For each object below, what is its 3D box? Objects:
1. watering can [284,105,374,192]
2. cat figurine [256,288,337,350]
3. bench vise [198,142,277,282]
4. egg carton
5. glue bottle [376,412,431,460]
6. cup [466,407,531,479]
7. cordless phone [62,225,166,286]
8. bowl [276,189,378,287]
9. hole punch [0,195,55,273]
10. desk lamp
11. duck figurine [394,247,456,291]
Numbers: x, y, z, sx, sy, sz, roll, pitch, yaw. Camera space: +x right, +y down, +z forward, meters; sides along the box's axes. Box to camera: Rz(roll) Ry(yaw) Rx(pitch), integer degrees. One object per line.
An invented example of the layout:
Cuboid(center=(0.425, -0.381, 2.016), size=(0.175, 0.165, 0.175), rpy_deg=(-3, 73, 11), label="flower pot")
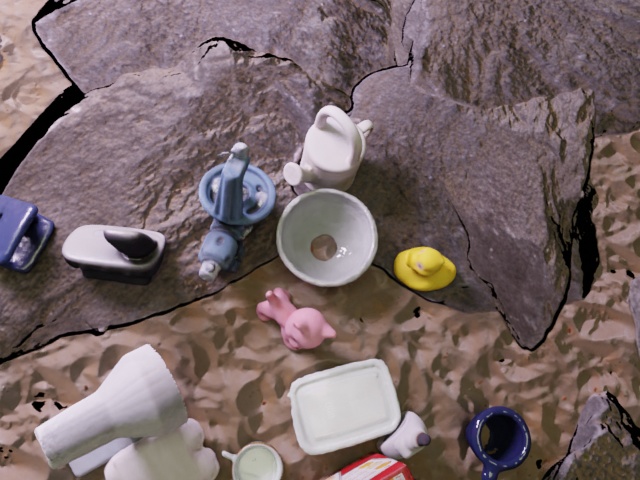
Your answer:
Cuboid(center=(0.020, -0.144, 0.935), size=(0.101, 0.194, 0.173), rpy_deg=(30, 73, 2), label="watering can")
Cuboid(center=(-0.038, 0.124, 0.892), size=(0.128, 0.117, 0.067), rpy_deg=(42, 74, 6), label="cat figurine")
Cuboid(center=(-0.126, -0.043, 0.875), size=(0.121, 0.219, 0.207), rpy_deg=(1, 74, -6), label="bench vise")
Cuboid(center=(-0.230, 0.334, 0.835), size=(0.150, 0.069, 0.107), rpy_deg=(-29, 79, -14), label="egg carton")
Cuboid(center=(0.131, 0.289, 0.837), size=(0.037, 0.173, 0.078), rpy_deg=(43, 74, 7), label="glue bottle")
Cuboid(center=(0.261, 0.318, 0.885), size=(0.091, 0.095, 0.118), rpy_deg=(20, 73, -1), label="cup")
Cuboid(center=(-0.316, 0.003, 0.857), size=(0.147, 0.185, 0.094), rpy_deg=(4, 74, -5), label="cordless phone")
Cuboid(center=(0.009, 0.003, 0.954), size=(0.167, 0.074, 0.167), rpy_deg=(2, 74, -6), label="bowl")
Cuboid(center=(-0.490, -0.012, 0.889), size=(0.101, 0.091, 0.109), rpy_deg=(22, 73, 0), label="hole punch")
Cuboid(center=(-0.280, 0.242, 0.779), size=(0.203, 0.213, 0.118), rpy_deg=(-29, 79, -14), label="desk lamp")
Cuboid(center=(0.182, 0.042, 0.958), size=(0.104, 0.086, 0.077), rpy_deg=(12, 73, -3), label="duck figurine")
